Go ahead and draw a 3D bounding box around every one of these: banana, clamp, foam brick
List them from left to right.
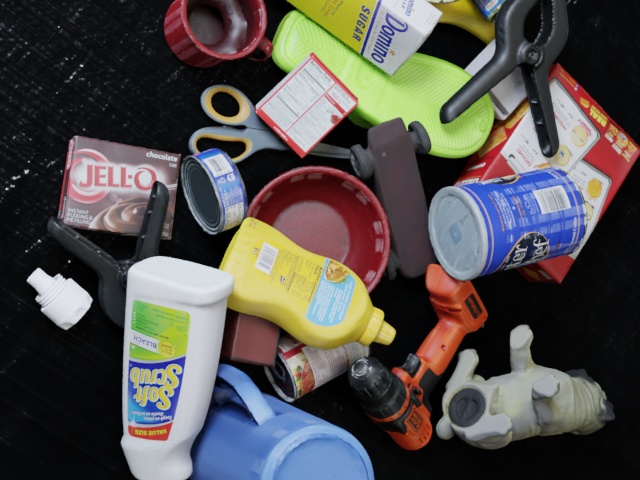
[{"bbox_3d":[-0.198,0.031,1.060,0.120,0.039,0.171,-9,112,-8],"label":"clamp"},{"bbox_3d":[-0.081,0.102,1.114,0.052,0.078,0.051,13,81,-27],"label":"foam brick"},{"bbox_3d":[0.143,-0.261,1.262,0.197,0.037,0.069,5,83,-26],"label":"banana"},{"bbox_3d":[0.219,-0.205,1.196,0.164,0.036,0.210,6,99,-28],"label":"clamp"}]

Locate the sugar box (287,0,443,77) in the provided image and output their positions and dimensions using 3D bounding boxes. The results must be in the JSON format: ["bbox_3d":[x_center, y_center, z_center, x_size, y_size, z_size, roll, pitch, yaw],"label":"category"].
[{"bbox_3d":[0.032,-0.254,1.121,0.176,0.093,0.048,37,62,-5],"label":"sugar box"}]

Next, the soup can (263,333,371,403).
[{"bbox_3d":[-0.004,0.123,1.155,0.102,0.069,0.068,-26,99,-25],"label":"soup can"}]

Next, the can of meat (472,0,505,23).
[{"bbox_3d":[0.205,-0.303,1.251,0.084,0.058,0.101,55,32,9],"label":"can of meat"}]

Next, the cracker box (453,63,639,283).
[{"bbox_3d":[0.271,-0.079,1.298,0.164,0.072,0.213,41,73,-18],"label":"cracker box"}]

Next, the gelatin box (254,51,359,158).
[{"bbox_3d":[-0.014,-0.145,1.145,0.089,0.030,0.073,-43,107,10],"label":"gelatin box"}]

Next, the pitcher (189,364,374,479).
[{"bbox_3d":[-0.045,0.211,1.034,0.149,0.243,0.145,22,79,-17],"label":"pitcher"}]

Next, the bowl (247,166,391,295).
[{"bbox_3d":[-0.008,0.001,1.152,0.162,0.055,0.162,0,92,-8],"label":"bowl"}]

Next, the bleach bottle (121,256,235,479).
[{"bbox_3d":[-0.145,0.148,1.048,0.068,0.103,0.251,-29,129,-60],"label":"bleach bottle"}]

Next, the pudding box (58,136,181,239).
[{"bbox_3d":[-0.203,-0.051,1.082,0.113,0.039,0.090,9,84,-25],"label":"pudding box"}]

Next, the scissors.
[{"bbox_3d":[-0.051,-0.127,1.173,0.201,0.016,0.096,-9,91,-26],"label":"scissors"}]

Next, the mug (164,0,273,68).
[{"bbox_3d":[-0.103,-0.221,1.115,0.117,0.082,0.093,25,77,-23],"label":"mug"}]

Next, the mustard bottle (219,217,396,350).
[{"bbox_3d":[-0.010,0.058,1.087,0.191,0.058,0.096,27,50,-8],"label":"mustard bottle"}]

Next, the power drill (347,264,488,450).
[{"bbox_3d":[0.108,0.123,1.181,0.187,0.057,0.184,-57,145,-17],"label":"power drill"}]

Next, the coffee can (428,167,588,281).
[{"bbox_3d":[0.205,-0.019,1.168,0.140,0.103,0.103,-12,93,-25],"label":"coffee can"}]

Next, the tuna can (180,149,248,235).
[{"bbox_3d":[-0.109,-0.051,1.102,0.033,0.086,0.086,-22,97,-26],"label":"tuna can"}]
